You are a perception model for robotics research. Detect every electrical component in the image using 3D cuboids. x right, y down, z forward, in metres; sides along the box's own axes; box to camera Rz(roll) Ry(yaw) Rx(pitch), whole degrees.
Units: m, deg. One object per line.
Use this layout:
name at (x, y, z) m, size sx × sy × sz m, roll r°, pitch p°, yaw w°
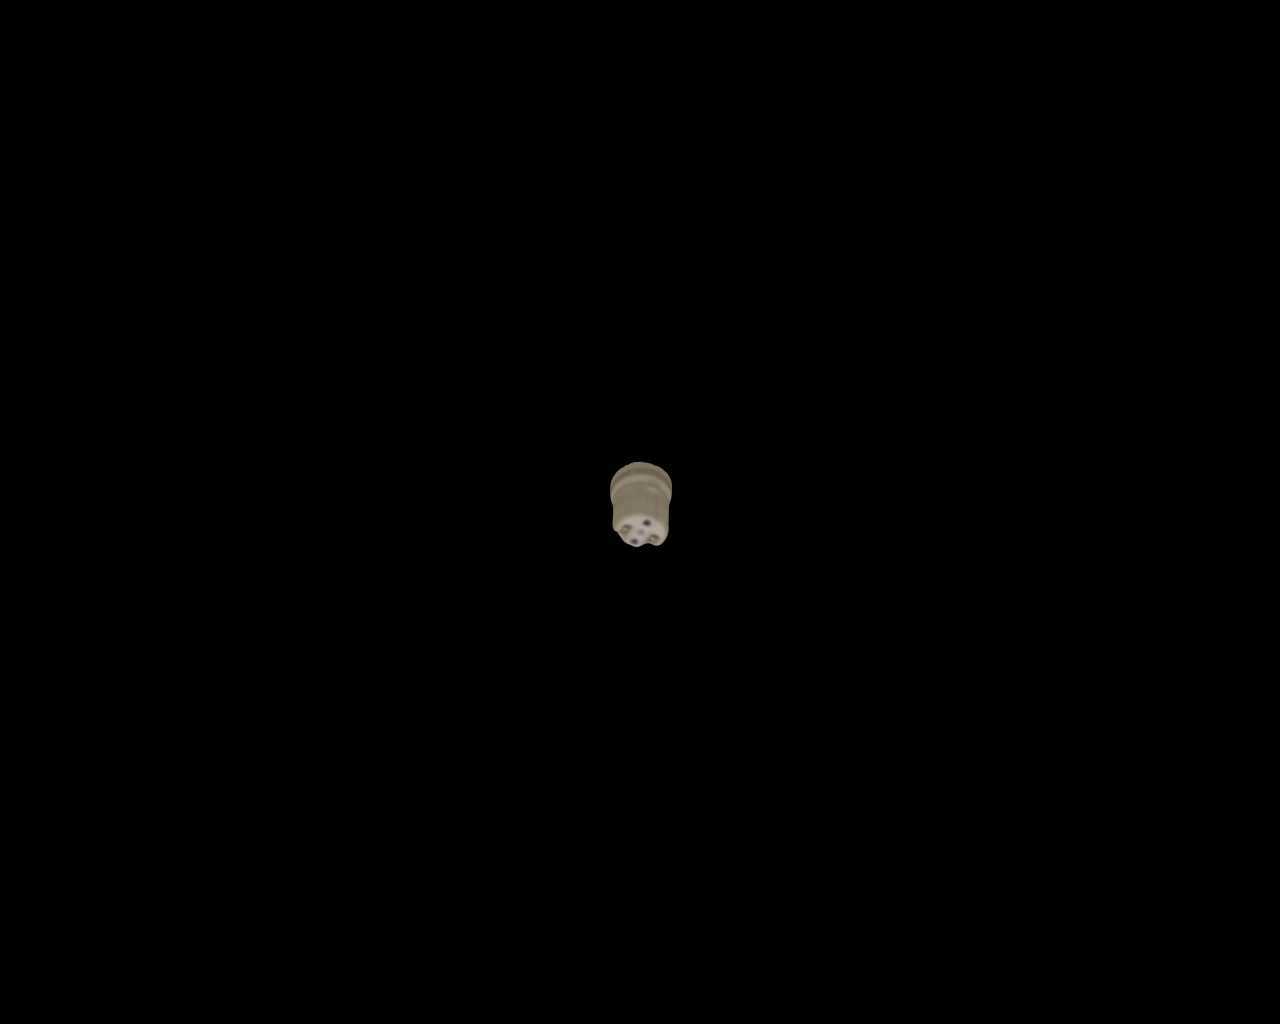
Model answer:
electrical component at (0.001, -0.003, 0.650) m, size 0.040 × 0.040 × 0.046 m, roll 0°, pitch 41°, yaw 0°
